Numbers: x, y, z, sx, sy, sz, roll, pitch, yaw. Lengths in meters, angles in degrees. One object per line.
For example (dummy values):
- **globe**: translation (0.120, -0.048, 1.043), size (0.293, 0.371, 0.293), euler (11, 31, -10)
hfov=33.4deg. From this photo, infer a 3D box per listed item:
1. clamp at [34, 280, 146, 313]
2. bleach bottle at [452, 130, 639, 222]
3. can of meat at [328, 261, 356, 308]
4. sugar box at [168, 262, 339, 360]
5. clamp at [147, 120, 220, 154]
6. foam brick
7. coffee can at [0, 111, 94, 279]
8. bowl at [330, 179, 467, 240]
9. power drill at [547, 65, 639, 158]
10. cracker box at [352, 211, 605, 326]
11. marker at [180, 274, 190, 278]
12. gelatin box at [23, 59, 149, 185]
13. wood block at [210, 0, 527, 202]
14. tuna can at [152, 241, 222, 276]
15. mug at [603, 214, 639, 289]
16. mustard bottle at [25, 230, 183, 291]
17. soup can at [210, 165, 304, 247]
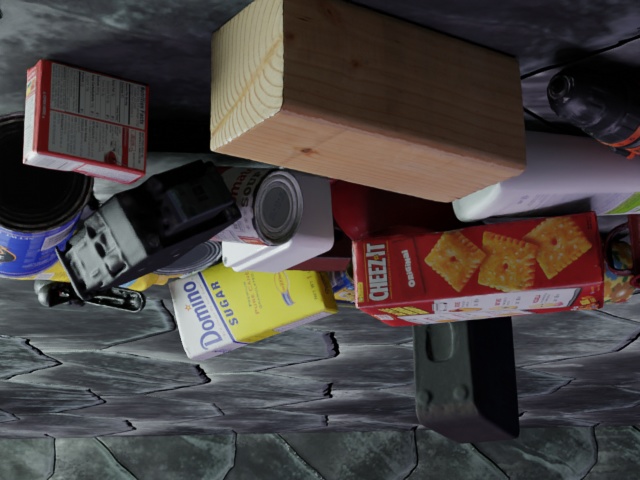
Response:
- **clamp**: translation (-0.272, 0.060, 1.234), size (0.120, 0.039, 0.172), euler (13, -178, -21)
- **bleach bottle**: translation (0.250, -0.052, 0.943), size (0.250, 0.068, 0.103), euler (2, 165, -17)
- **can of meat**: translation (0.055, 0.042, 1.248), size (0.102, 0.057, 0.084), euler (6, 160, -24)
- **sugar box**: translation (-0.076, 0.063, 1.180), size (0.176, 0.093, 0.048), euler (-21, 165, 16)
- **clamp**: translation (-0.035, -0.084, 0.847), size (0.209, 0.036, 0.165), euler (7, 170, -28)
- **foam brick**: translation (-0.007, 0.001, 1.114), size (0.078, 0.053, 0.051), euler (0, 162, -7)
- **coffee can**: translation (-0.250, -0.034, 0.894), size (0.102, 0.103, 0.140), euler (5, 162, -19)
- **bowl**: translation (0.080, -0.025, 1.031), size (0.162, 0.055, 0.162), euler (-1, 163, 0)
- **power drill**: translation (0.281, -0.110, 0.767), size (0.184, 0.057, 0.188), euler (9, 163, -42)
- **cracker box**: translation (0.151, 0.030, 0.987), size (0.214, 0.072, 0.164), euler (-6, 168, 14)
- **marker**: translation (-0.148, 0.020, 1.224), size (0.020, 0.020, 0.121), euler (4, 163, -16)
- **gelatin box**: translation (-0.170, -0.085, 0.783), size (0.089, 0.073, 0.030), euler (10, 160, -36)
- **wood block**: translation (0.036, -0.094, 0.740), size (0.205, 0.090, 0.091), euler (10, 161, -34)
- **tuna can**: translation (-0.146, 0.004, 1.115), size (0.086, 0.034, 0.086), euler (-12, 156, -5)
- **mug**: translation (0.350, 0.004, 1.098), size (0.117, 0.081, 0.093), euler (-11, 161, 30)
- **mustard bottle**: translation (-0.238, 0.021, 1.154), size (0.191, 0.058, 0.096), euler (8, 162, -28)
- **soup can**: translation (-0.074, -0.031, 0.933), size (0.102, 0.068, 0.068), euler (6, 171, 38)
